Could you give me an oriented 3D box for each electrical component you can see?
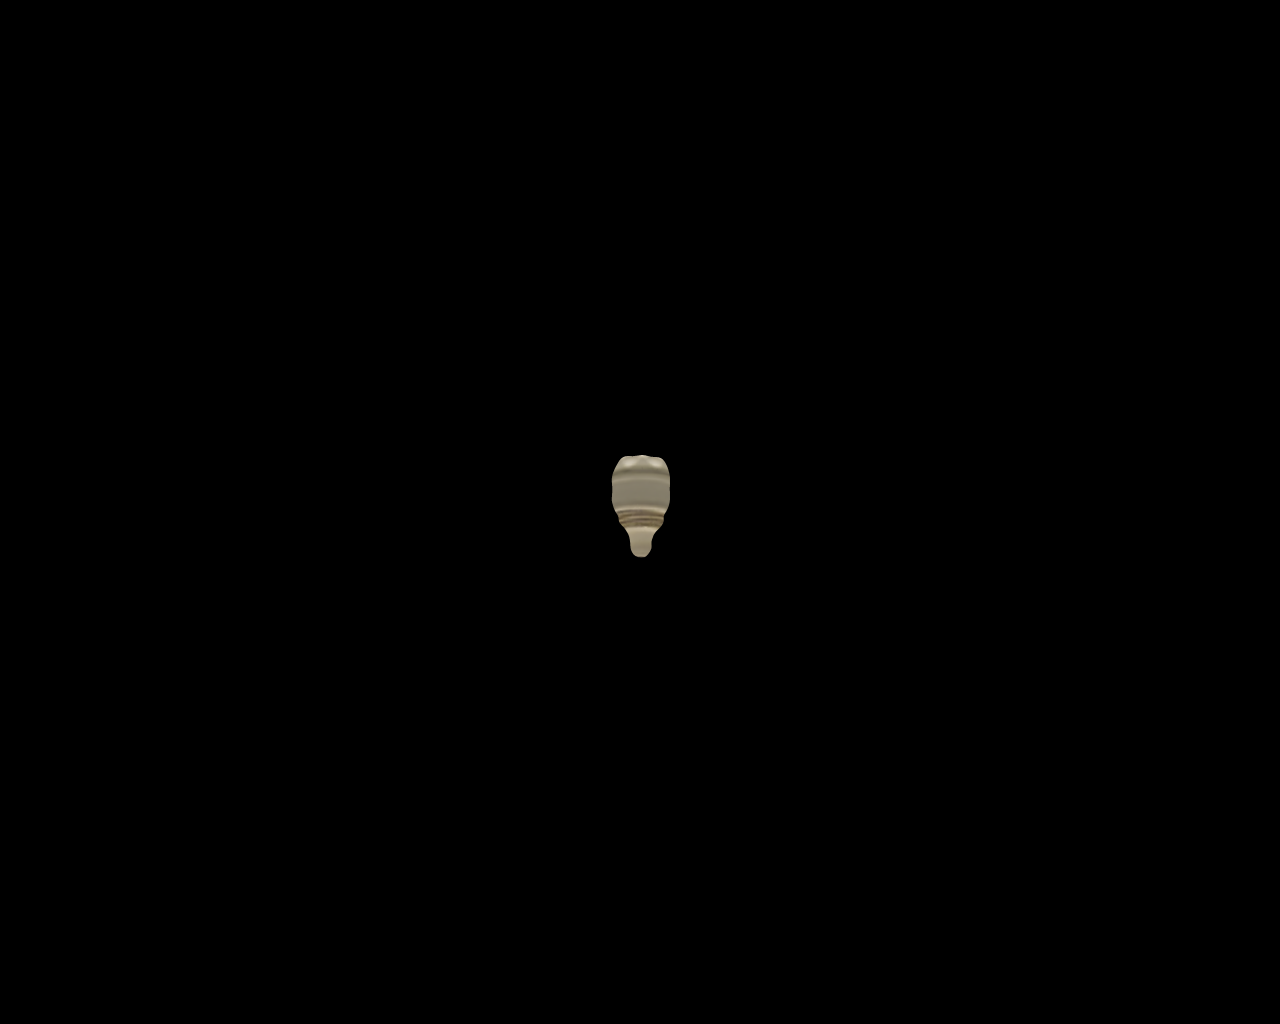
[{"bbox_3d":[0.001,-0.003,0.650,0.035,0.061,0.035,0,-8,0],"label":"electrical component"}]
